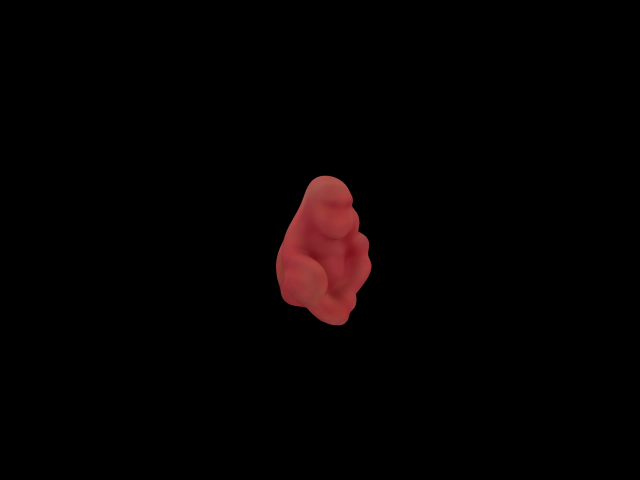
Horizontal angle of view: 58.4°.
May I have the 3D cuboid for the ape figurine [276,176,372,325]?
[{"bbox_3d":[0.004,0.001,0.400,0.078,0.092,0.075,-14,24,-33],"label":"ape figurine"}]
